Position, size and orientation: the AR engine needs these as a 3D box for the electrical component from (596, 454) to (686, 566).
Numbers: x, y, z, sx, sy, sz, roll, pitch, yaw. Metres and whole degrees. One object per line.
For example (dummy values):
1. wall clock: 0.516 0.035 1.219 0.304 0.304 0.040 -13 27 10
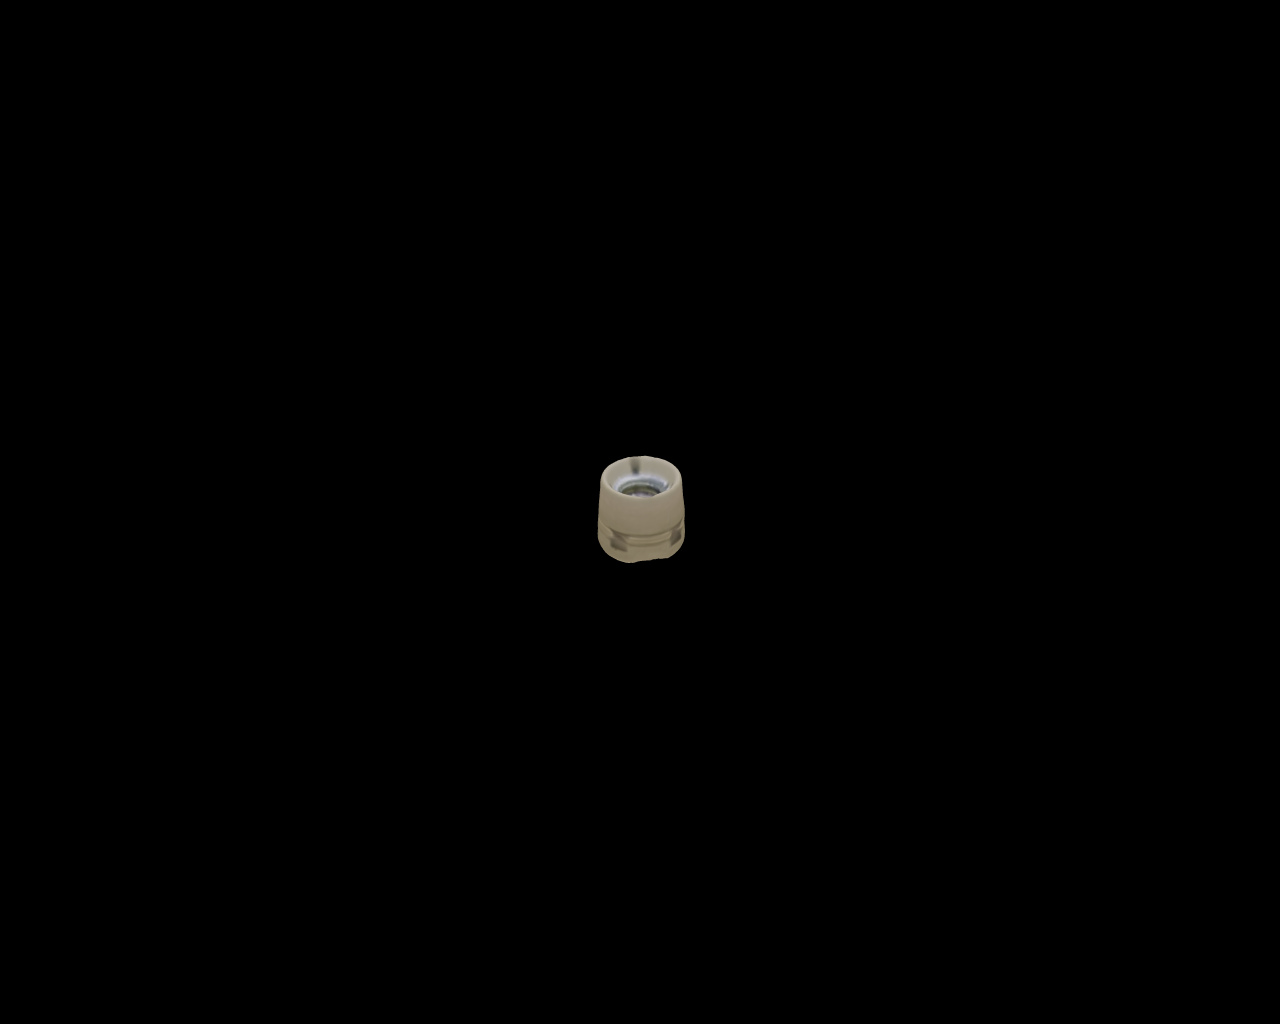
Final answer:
1. electrical component: 0.001 -0.003 0.650 0.055 0.047 0.055 0 34 0
